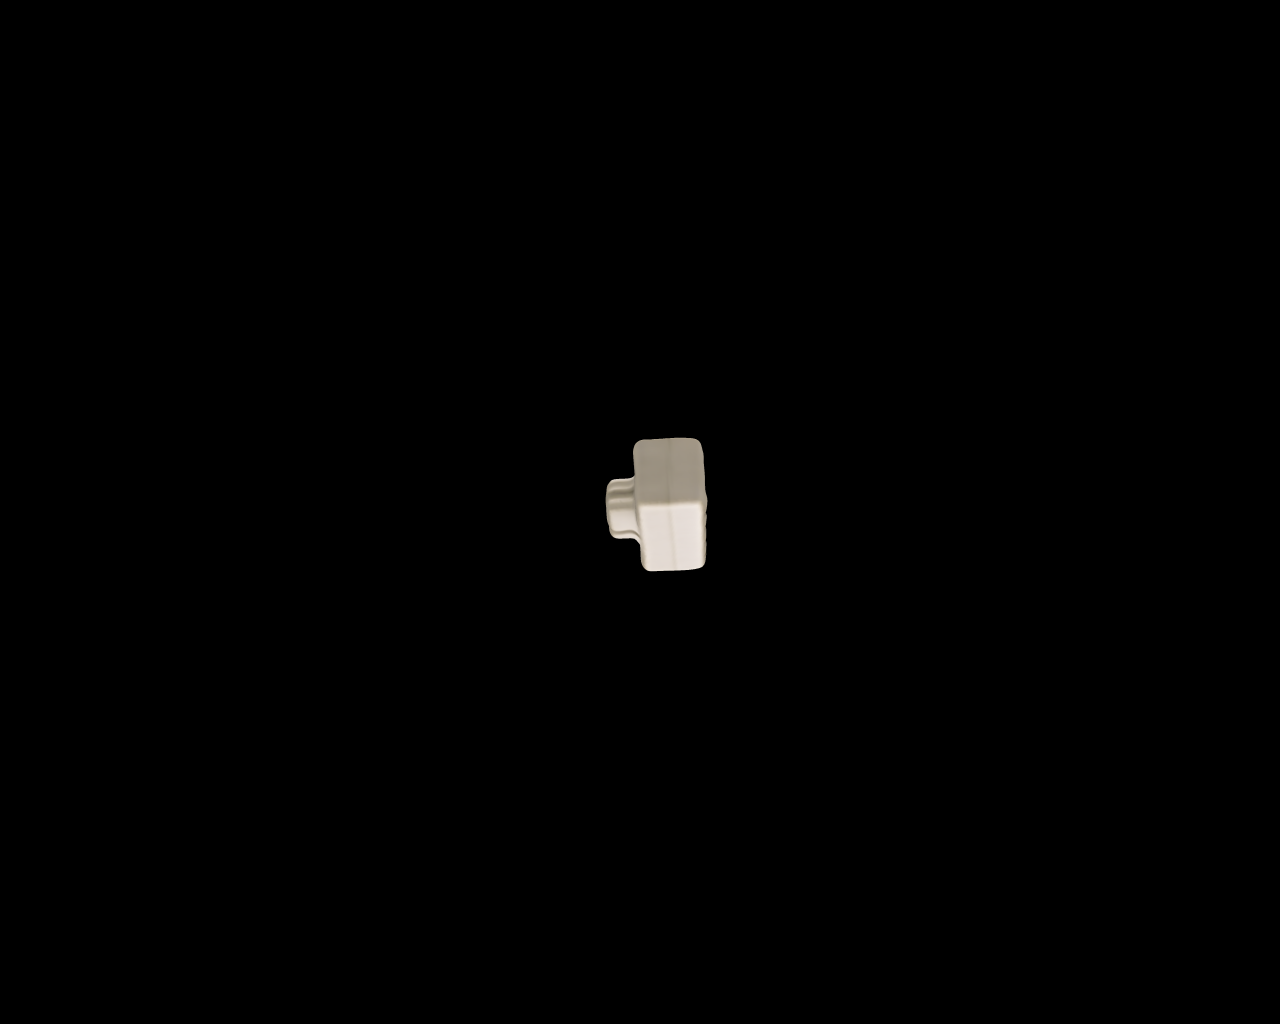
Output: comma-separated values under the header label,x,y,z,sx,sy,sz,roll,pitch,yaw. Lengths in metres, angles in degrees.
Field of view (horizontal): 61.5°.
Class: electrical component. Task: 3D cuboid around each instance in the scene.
label,x,y,z,sx,sy,sz,roll,pitch,yaw
electrical component,0.001,-0.003,0.650,0.076,0.047,0.083,-2,-31,3
